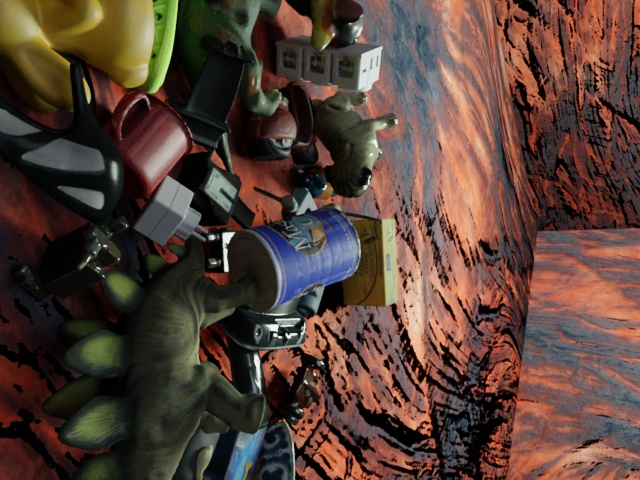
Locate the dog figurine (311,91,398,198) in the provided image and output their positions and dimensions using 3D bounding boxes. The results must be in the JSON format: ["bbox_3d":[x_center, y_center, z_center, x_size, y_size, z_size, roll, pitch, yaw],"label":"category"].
[{"bbox_3d":[0.031,-0.166,0.926,0.190,0.172,0.121,-55,161,-46],"label":"dog figurine"}]

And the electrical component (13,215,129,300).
[{"bbox_3d":[-0.237,0.017,0.513,0.045,0.102,0.078,55,19,-48],"label":"electrical component"}]

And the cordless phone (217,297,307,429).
[{"bbox_3d":[-0.072,0.161,0.747,0.146,0.089,0.184,13,63,-58],"label":"cordless phone"}]

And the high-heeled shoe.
[{"bbox_3d":[-0.285,-0.075,0.426,0.249,0.086,0.145,-6,104,-33],"label":"high-heeled shoe"}]

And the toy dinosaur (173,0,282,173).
[{"bbox_3d":[-0.128,-0.291,0.697,0.192,0.131,0.404,16,83,-37],"label":"toy dinosaur"}]

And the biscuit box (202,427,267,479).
[{"bbox_3d":[-0.132,0.314,0.700,0.059,0.063,0.202,48,48,-46],"label":"biscuit box"}]

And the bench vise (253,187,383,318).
[{"bbox_3d":[-0.011,-0.005,0.856,0.223,0.129,0.240,-60,151,-27],"label":"bench vise"}]

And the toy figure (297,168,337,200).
[{"bbox_3d":[0.008,-0.101,0.958,0.154,0.064,0.057,-23,117,-59],"label":"toy figure"}]

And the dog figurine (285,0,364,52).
[{"bbox_3d":[-0.015,-0.384,0.801,0.191,0.108,0.219,32,30,-51],"label":"dog figurine"}]

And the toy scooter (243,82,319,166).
[{"bbox_3d":[-0.058,-0.188,0.842,0.184,0.075,0.135,-8,96,-63],"label":"toy scooter"}]

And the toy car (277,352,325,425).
[{"bbox_3d":[-0.026,0.228,0.808,0.089,0.053,0.202,-62,176,-22],"label":"toy car"}]

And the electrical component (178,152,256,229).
[{"bbox_3d":[-0.139,-0.057,0.722,0.119,0.048,0.075,44,52,-50],"label":"electrical component"}]

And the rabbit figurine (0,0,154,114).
[{"bbox_3d":[-0.254,-0.201,0.503,0.173,0.122,0.162,-11,107,-45],"label":"rabbit figurine"}]

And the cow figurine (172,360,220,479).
[{"bbox_3d":[-0.151,0.217,0.640,0.068,0.098,0.167,55,43,-33],"label":"cow figurine"}]

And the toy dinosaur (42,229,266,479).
[{"bbox_3d":[-0.164,0.150,0.542,0.198,0.105,0.472,17,46,-29],"label":"toy dinosaur"}]

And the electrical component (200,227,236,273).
[{"bbox_3d":[-0.132,0.014,0.755,0.094,0.021,0.063,-2,90,-59],"label":"electrical component"}]

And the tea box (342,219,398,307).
[{"bbox_3d":[0.097,0.043,1.068,0.068,0.098,0.169,-9,94,-60],"label":"tea box"}]

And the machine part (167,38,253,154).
[{"bbox_3d":[-0.135,-0.177,0.659,0.084,0.138,0.039,25,25,-22],"label":"machine part"}]
